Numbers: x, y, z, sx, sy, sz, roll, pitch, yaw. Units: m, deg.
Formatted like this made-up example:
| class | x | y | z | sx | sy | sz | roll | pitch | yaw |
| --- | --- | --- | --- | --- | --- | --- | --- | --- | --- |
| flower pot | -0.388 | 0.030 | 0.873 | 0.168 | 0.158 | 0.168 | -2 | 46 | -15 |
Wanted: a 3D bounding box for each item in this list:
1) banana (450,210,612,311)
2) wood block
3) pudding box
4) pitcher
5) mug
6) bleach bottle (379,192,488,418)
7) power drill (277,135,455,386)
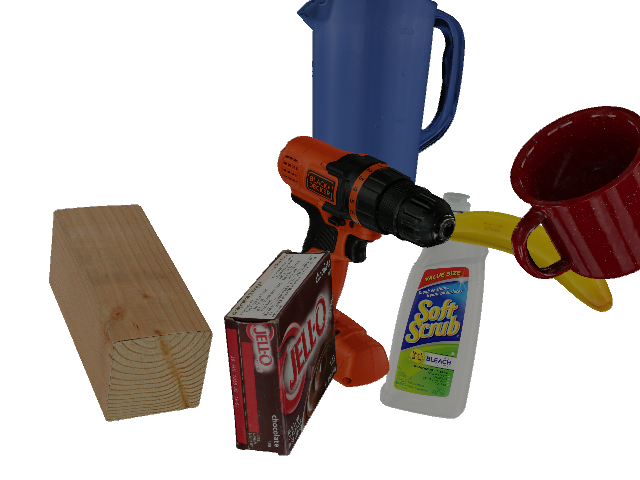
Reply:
| class | x | y | z | sx | sy | sz | roll | pitch | yaw |
| --- | --- | --- | --- | --- | --- | --- | --- | --- | --- |
| banana | 0.195 | 0.011 | 1.027 | 0.198 | 0.069 | 0.037 | 20 | -27 | 27 |
| wood block | -0.182 | 0.060 | 0.992 | 0.090 | 0.091 | 0.206 | -5 | 36 | -28 |
| pudding box | -0.022 | 0.066 | 0.668 | 0.039 | 0.090 | 0.113 | 3 | 22 | 14 |
| pitcher | 0.061 | -0.141 | 1.144 | 0.149 | 0.243 | 0.144 | 7 | 9 | 24 |
| mug | 0.176 | -0.020 | 0.708 | 0.117 | 0.081 | 0.093 | -42 | 34 | -10 |
| bleach bottle | 0.131 | 0.070 | 1.208 | 0.103 | 0.251 | 0.068 | 9 | 14 | 17 |
| power drill | 0.029 | 0.022 | 0.878 | 0.057 | 0.188 | 0.185 | -12 | 29 | -38 |
